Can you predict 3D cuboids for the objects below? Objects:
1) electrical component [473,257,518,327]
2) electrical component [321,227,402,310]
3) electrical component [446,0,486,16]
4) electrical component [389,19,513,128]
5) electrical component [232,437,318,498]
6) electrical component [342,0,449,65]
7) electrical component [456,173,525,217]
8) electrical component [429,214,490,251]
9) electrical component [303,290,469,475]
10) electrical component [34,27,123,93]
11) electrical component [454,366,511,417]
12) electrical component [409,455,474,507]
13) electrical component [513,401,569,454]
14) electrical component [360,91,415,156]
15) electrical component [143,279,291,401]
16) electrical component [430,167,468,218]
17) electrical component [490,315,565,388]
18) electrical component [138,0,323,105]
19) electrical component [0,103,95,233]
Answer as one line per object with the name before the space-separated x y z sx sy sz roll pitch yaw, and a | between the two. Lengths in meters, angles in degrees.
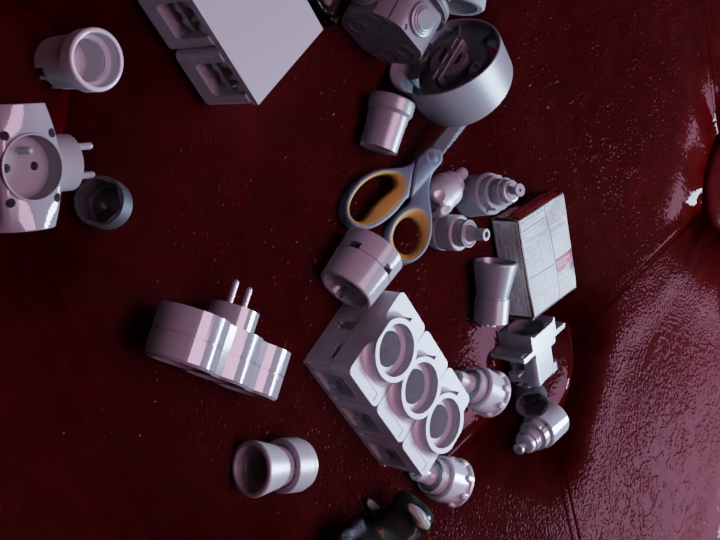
electrical component | 0.131 0.023 1.059 0.044 0.044 0.065 -8 105 -47
electrical component | 0.000 0.000 0.900 0.047 0.055 0.055 -55 131 -24
electrical component | 0.065 -0.281 0.939 0.138 0.052 0.073 15 84 -48
electrical component | 0.082 -0.175 0.939 0.064 0.099 0.099 43 63 -49
electrical component | -0.067 0.155 0.851 0.055 0.045 0.045 5 91 -49
electrical component | 0.029 -0.211 0.888 0.080 0.080 0.051 42 70 -42
electrical component | 0.123 -0.072 1.015 0.040 0.078 0.040 2 87 -37
electrical component | 0.092 -0.034 0.992 0.035 0.061 0.035 -8 100 -48
electrical component | 0.030 0.098 0.939 0.089 0.062 0.150 -55 131 -28
electrical component | -0.181 -0.133 0.688 0.040 0.046 0.040 -8 100 -47
electrical component | 0.113 0.114 1.048 0.062 0.048 0.048 26 75 -40
electrical component | 0.073 0.195 1.014 0.062 0.048 0.048 24 76 -40
electrical component | 0.189 0.171 1.141 0.078 0.040 0.040 -31 117 -42
electrical component | 0.022 -0.125 0.921 0.040 0.040 0.046 21 84 -47
electrical component | -0.096 0.044 0.785 0.138 0.052 0.073 36 68 -58
electrical component | 0.080 -0.075 0.995 0.061 0.035 0.035 -44 125 -38
electrical component | 0.176 0.083 1.116 0.081 0.042 0.063 -34 123 -40
electrical component | -0.105 -0.201 0.753 0.089 0.062 0.150 -55 131 -29
electrical component | -0.201 -0.066 0.675 0.079 0.044 0.077 -12 104 -47
